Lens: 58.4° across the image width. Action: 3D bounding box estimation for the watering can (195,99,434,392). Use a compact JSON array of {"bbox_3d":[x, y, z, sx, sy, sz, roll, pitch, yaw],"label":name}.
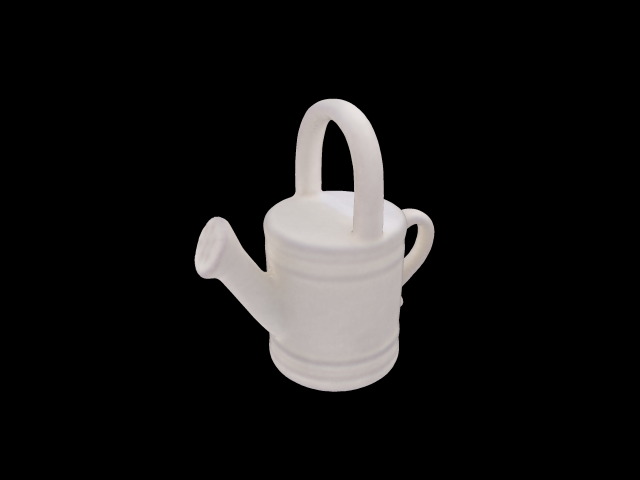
[{"bbox_3d":[0.005,0.002,0.398,0.100,0.194,0.173,22,34,36],"label":"watering can"}]
